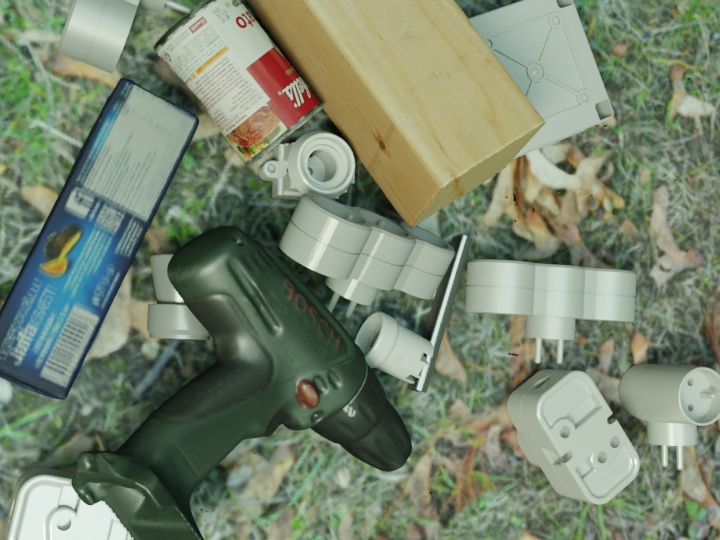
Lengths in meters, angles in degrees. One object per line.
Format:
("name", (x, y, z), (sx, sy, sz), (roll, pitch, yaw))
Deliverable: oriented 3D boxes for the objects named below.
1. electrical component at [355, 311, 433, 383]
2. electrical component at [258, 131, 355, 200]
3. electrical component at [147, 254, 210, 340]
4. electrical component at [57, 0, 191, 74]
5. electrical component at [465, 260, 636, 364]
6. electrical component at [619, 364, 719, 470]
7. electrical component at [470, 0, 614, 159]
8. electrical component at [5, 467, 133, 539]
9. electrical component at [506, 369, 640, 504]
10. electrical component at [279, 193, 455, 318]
("electrical component", (0.024, 0.057, 0.773), (0.046, 0.040, 0.040), (28, 77, -22))
("electrical component", (-0.032, -0.070, 0.752), (0.066, 0.055, 0.048), (3, 85, -20))
("electrical component", (-0.119, 0.019, 0.719), (0.045, 0.045, 0.055), (3, 85, -20))
("electrical component", (-0.145, -0.196, 0.720), (0.074, 0.052, 0.138), (20, 80, -18))
("electrical component", (0.144, 0.034, 0.811), (0.138, 0.052, 0.073), (4, 87, -21))
("electrical component", (0.240, 0.113, 0.828), (0.043, 0.077, 0.079), (1, 87, -20))
("electrical component", (0.120, -0.143, 0.812), (0.109, 0.056, 0.108), (-23, 94, -20))
("electrical component", (-0.173, 0.159, 0.682), (0.095, 0.059, 0.053), (14, 82, -19))
("electrical component", (0.156, 0.123, 0.806), (0.054, 0.059, 0.095), (-35, 98, -19))
("electrical component", (0.000, 0.000, 0.742), (0.138, 0.052, 0.073), (14, 108, -45))
